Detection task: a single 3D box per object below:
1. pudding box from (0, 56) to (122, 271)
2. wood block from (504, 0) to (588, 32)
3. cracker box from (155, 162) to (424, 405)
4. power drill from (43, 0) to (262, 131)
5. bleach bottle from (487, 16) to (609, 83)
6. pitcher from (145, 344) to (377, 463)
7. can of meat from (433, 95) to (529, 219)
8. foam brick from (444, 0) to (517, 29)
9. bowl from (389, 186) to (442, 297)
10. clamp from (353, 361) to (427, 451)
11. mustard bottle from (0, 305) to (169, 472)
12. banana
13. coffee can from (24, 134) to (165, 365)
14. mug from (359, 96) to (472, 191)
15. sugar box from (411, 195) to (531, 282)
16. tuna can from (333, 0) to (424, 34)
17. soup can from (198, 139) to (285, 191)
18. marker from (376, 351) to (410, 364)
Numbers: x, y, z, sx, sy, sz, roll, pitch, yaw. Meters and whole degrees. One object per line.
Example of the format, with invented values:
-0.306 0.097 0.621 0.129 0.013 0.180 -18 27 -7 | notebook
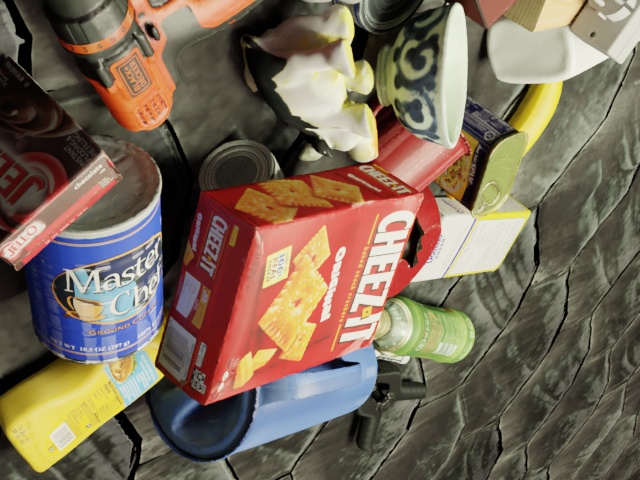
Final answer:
-0.194 -0.049 0.675 0.090 0.114 0.039 -43 152 -9 | pudding box
0.243 -0.265 0.996 0.205 0.091 0.090 -18 138 -39 | wood block
-0.020 0.031 0.880 0.213 0.072 0.164 -13 129 -48 | cracker box
-0.093 -0.179 0.711 0.187 0.057 0.184 -38 152 -10 | power drill
0.283 -0.223 1.103 0.250 0.103 0.068 -27 115 -42 | bleach bottle
-0.038 0.133 1.046 0.242 0.149 0.145 -1 130 -56 | pitcher
0.155 -0.087 1.092 0.057 0.084 0.102 -24 141 -34 | can of meat
0.127 -0.228 0.906 0.053 0.078 0.051 -44 150 -2 | foam brick
0.076 0.006 1.095 0.162 0.055 0.162 -45 160 -22 | bowl
0.071 0.209 1.368 0.120 0.039 0.171 -52 145 -5 | clamp
-0.186 0.115 0.923 0.191 0.058 0.096 -37 149 -17 | mustard bottle
0.211 -0.122 1.175 0.069 0.037 0.198 23 106 -36 | banana
-0.167 0.008 0.783 0.102 0.103 0.140 -28 144 -30 | coffee can
0.076 -0.094 0.987 0.081 0.093 0.117 -41 142 -1 | mug
0.162 -0.004 1.233 0.175 0.048 0.093 -1 127 -46 | sugar box
0.053 -0.213 0.873 0.086 0.034 0.086 -31 145 -26 | tuna can
-0.056 -0.031 0.910 0.068 0.069 0.102 -42 148 -10 | soup can
0.076 0.138 1.310 0.020 0.020 0.121 -54 149 10 | marker
